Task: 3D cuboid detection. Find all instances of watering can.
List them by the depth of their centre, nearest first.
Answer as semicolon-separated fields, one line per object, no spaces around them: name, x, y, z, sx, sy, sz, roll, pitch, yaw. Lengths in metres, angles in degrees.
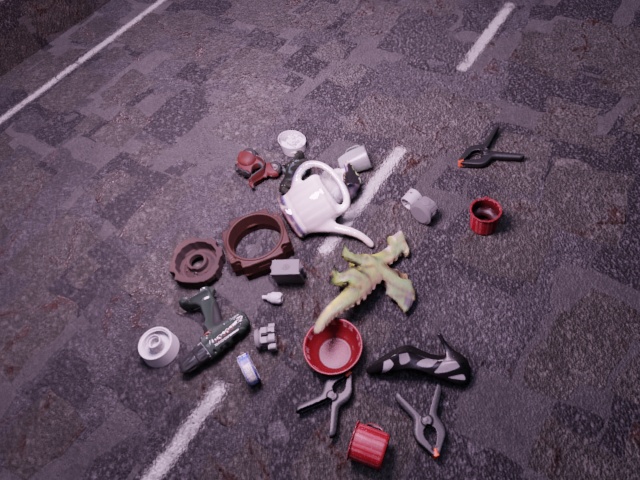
watering can;0.005;-0.082;1.632;0.223;0.104;0.350;-32;79;9

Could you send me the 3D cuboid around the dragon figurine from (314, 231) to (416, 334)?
dragon figurine;0.154;0.128;1.461;0.243;0.119;0.420;16;53;10

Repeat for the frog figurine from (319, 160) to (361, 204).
frog figurine;0.053;-0.181;1.736;0.157;0.121;0.140;-28;53;36
